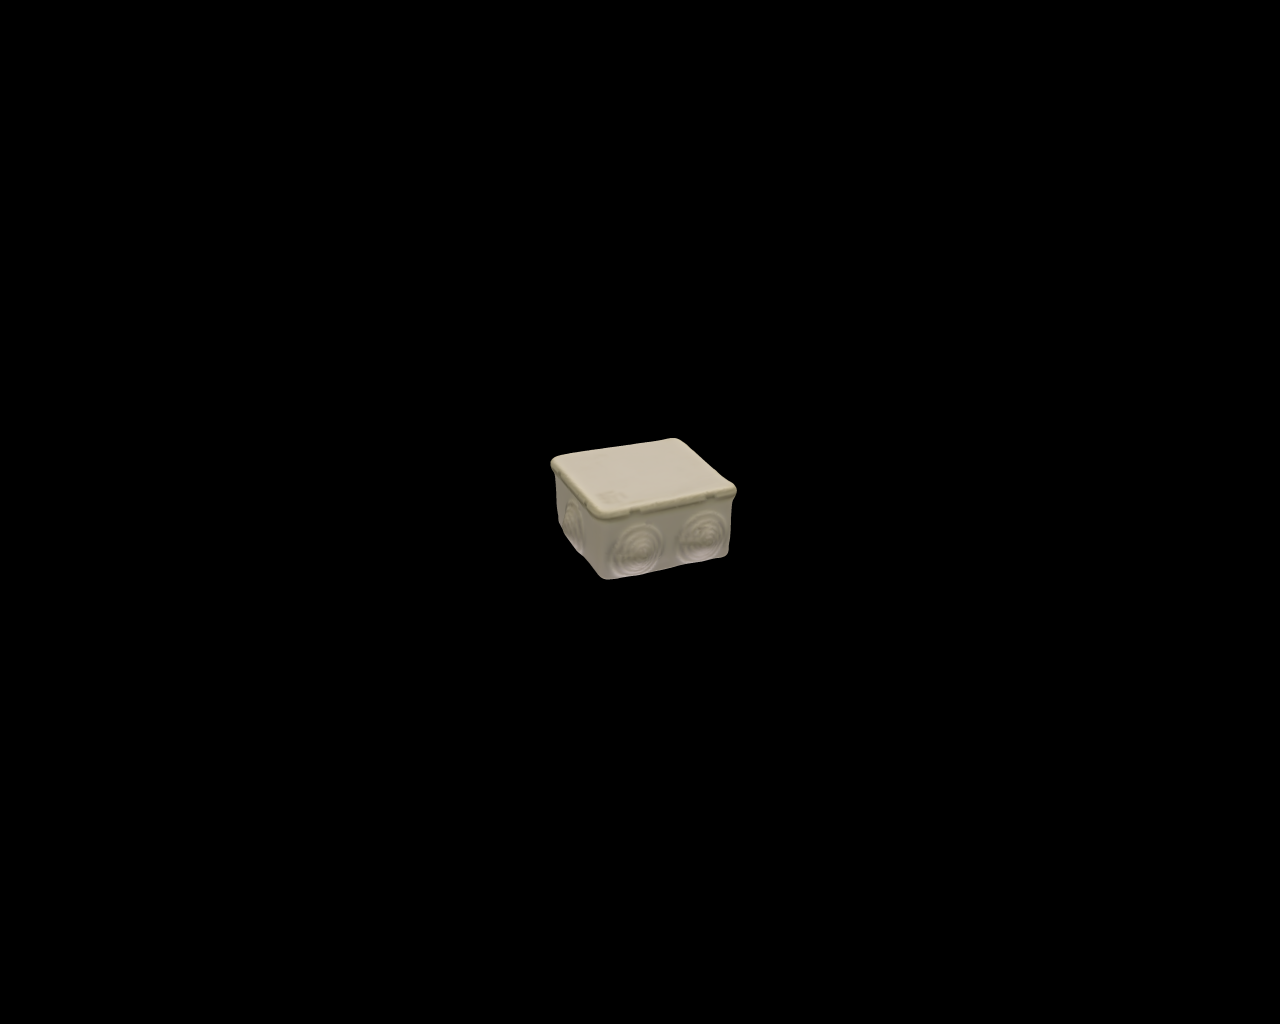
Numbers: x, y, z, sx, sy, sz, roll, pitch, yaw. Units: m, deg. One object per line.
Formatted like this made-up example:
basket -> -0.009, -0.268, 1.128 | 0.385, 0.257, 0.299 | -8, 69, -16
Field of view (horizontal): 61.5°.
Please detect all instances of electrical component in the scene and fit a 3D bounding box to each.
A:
electrical component -> 0.001, -0.003, 0.650 | 0.100, 0.048, 0.100 | -10, 28, -20
